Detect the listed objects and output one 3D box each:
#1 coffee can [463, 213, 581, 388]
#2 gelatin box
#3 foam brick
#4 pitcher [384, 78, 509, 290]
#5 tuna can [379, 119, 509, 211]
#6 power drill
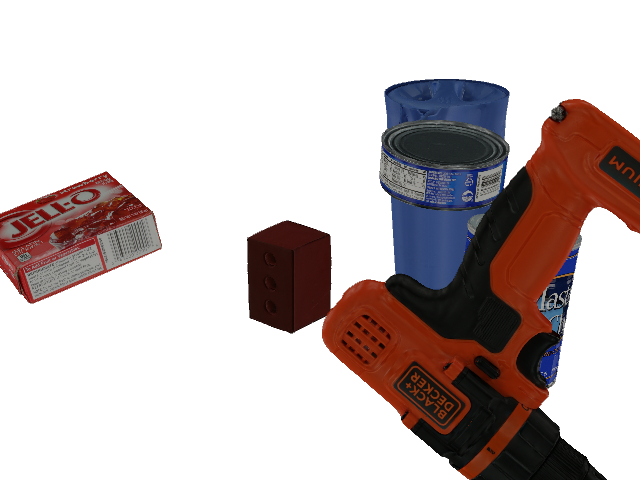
[{"bbox_3d":[0.177,0.055,0.985,0.103,0.140,0.103,6,17,-2],"label":"coffee can"},{"bbox_3d":[-0.152,-0.004,0.646,0.089,0.030,0.073,-24,34,-23],"label":"gelatin box"},{"bbox_3d":[-0.026,0.030,0.916,0.053,0.078,0.051,16,26,39],"label":"foam brick"},{"bbox_3d":[0.144,-0.056,1.189,0.149,0.243,0.145,-5,21,-10],"label":"pitcher"},{"bbox_3d":[0.083,-0.051,0.720,0.086,0.034,0.086,2,26,-1],"label":"tuna can"},{"bbox_3d":[0.119,0.040,0.530,0.184,0.188,0.057,39,12,5],"label":"power drill"}]
